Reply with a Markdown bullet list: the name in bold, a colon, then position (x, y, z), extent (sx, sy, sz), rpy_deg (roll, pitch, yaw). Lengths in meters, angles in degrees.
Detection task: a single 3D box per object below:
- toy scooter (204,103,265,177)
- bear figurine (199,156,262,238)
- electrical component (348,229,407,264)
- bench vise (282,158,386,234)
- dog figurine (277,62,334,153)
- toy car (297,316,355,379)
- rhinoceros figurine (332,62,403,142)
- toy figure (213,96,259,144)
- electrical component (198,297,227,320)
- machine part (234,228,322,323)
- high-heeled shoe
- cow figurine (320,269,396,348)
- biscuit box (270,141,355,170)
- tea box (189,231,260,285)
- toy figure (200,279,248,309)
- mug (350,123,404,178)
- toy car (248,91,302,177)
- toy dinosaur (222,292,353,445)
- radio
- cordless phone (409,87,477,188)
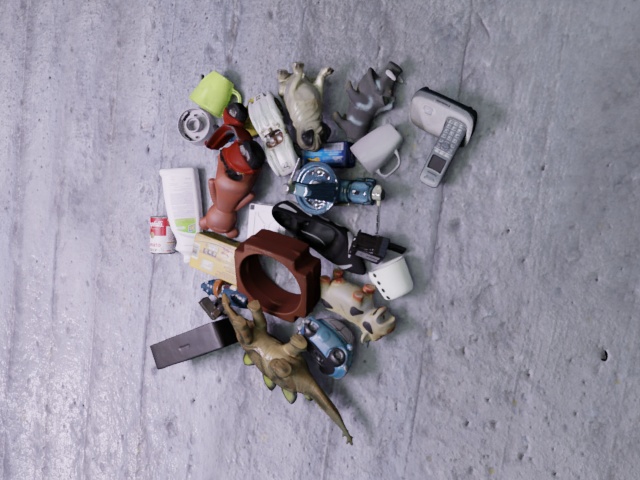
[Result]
- **toy scooter**: position (-0.211, -0.222, 1.273), extent (0.135, 0.075, 0.184), rpy_deg (-28, 74, 24)
- **bear figurine**: position (-0.231, -0.107, 1.370), extent (0.120, 0.132, 0.195), rpy_deg (17, 136, -10)
- **electrical component**: position (0.129, 0.022, 1.210), extent (0.119, 0.075, 0.048), rpy_deg (21, 73, -4)
- **bench vise**: position (0.017, -0.106, 1.175), extent (0.224, 0.240, 0.128), rpy_deg (24, 106, 32)
- **dog figurine**: position (-0.043, -0.293, 1.242), extent (0.121, 0.172, 0.190), rpy_deg (2, 92, -15)
- **toy car**: position (0.025, 0.239, 1.264), extent (0.162, 0.103, 0.109), rpy_deg (48, 149, 12)
- **rhinoceros figurine**: position (0.111, -0.313, 1.204), extent (0.112, 0.073, 0.190), rpy_deg (39, 108, 19)
- **toy figure**: position (-0.175, -0.291, 1.336), extent (0.180, 0.082, 0.089), rpy_deg (-26, 99, 18)
- **electrical component**: position (-0.278, 0.178, 1.407), extent (0.045, 0.102, 0.078), rpy_deg (-38, 91, -20)
- **machine part**: position (-0.099, 0.084, 1.279), extent (0.202, 0.087, 0.200), rpy_deg (19, 130, 23)
- **high-heeled shoe**: position (-0.003, -0.004, 1.237), extent (0.249, 0.145, 0.086), rpy_deg (42, 110, 19)
- **cow figurine**: position (0.086, 0.160, 1.233), extent (0.195, 0.085, 0.127), rpy_deg (25, 126, 31)
- **biscuit box**: position (-0.018, -0.199, 1.277), extent (0.203, 0.063, 0.059), rpy_deg (2, 94, 24)
- **tea box**: position (-0.247, 0.047, 1.396), extent (0.170, 0.068, 0.098), rpy_deg (21, 102, 21)
- **toy figure**: position (-0.243, 0.137, 1.406), extent (0.155, 0.058, 0.064), rpy_deg (18, 100, 26)
- **mug**: position (0.139, -0.200, 1.195), extent (0.107, 0.080, 0.110), rpy_deg (-42, 70, 13)
- **toy car**: position (-0.105, -0.245, 1.244), extent (0.073, 0.056, 0.201), rpy_deg (-23, 88, 24)
- **toy dinosaur**: position (-0.086, 0.296, 1.278), extent (0.472, 0.105, 0.198), rpy_deg (43, 151, 20)
- **radio**: position (-0.316, 0.266, 1.407), extent (0.230, 0.131, 0.073), rpy_deg (-21, 84, 25)
- **cordless phone**: position (0.239, -0.216, 1.148), extent (0.147, 0.088, 0.184), rpy_deg (31, 110, 20)
